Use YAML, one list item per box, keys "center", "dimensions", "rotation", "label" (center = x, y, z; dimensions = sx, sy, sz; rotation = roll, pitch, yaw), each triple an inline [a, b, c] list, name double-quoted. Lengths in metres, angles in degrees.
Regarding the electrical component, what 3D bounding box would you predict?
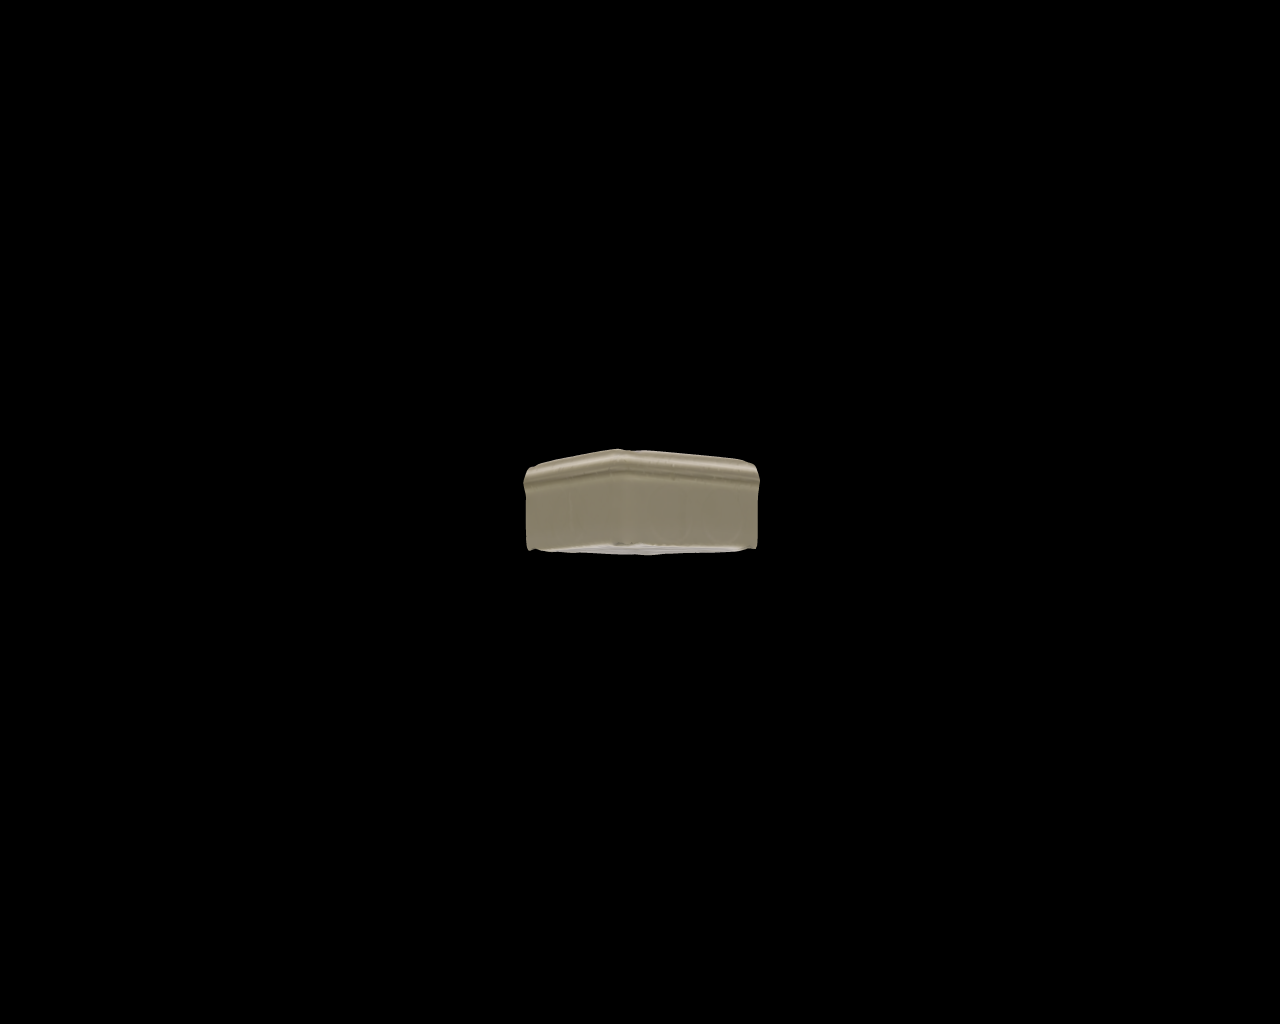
- center: [0.001, -0.003, 0.650]
  dimensions: [0.109, 0.056, 0.108]
  rotation: [4, -6, -39]
  label: "electrical component"
